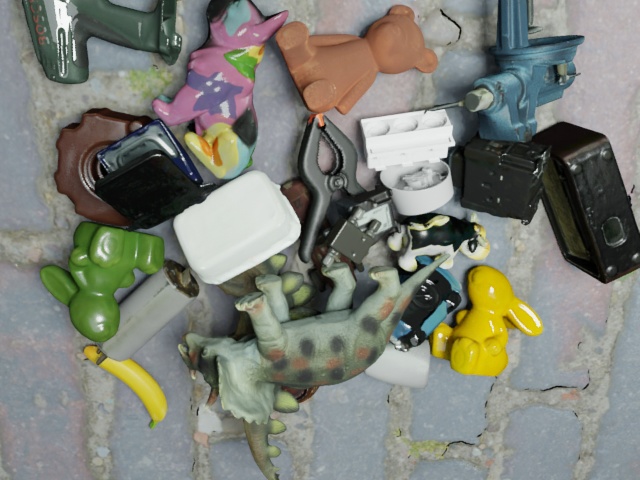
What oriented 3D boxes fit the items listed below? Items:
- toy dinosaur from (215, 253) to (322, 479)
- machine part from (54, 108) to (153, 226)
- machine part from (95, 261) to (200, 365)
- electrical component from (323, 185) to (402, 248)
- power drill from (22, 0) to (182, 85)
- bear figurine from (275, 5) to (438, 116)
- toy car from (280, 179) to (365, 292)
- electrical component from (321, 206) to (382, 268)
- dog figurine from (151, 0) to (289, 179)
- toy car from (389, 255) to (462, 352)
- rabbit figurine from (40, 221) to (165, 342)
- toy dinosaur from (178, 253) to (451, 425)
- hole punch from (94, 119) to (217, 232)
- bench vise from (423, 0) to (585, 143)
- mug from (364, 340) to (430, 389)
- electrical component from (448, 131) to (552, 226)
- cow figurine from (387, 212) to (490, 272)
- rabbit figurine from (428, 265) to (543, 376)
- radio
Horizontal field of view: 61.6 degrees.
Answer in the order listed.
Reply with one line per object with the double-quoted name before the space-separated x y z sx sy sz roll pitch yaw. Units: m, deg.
"toy dinosaur" -0.093 0.169 0.837 0.199 0.105 0.470 4 97 -1
"machine part" -0.298 -0.104 0.786 0.179 0.056 0.179 -1 111 -2
"machine part" -0.276 0.113 0.855 0.243 0.079 0.079 -42 107 12
"electrical component" 0.053 -0.024 0.768 0.119 0.048 0.074 -26 114 -16
"power drill" -0.285 -0.315 0.695 0.207 0.086 0.231 4 111 -7
"bear figurine" 0.056 -0.244 0.709 0.196 0.132 0.120 -22 88 4
"toy car" -0.002 -0.003 0.842 0.089 0.053 0.202 -27 108 3
"electrical component" 0.042 0.003 0.730 0.063 0.021 0.094 35 87 -31
"dog figurine" -0.111 -0.214 0.730 0.219 0.108 0.191 -40 106 8
"toy car" 0.144 0.110 0.855 0.109 0.103 0.161 37 64 10
"rabbit figurine" -0.334 0.060 0.789 0.159 0.121 0.170 10 87 24
"toy dinosaur" 0.004 0.137 0.743 0.405 0.131 0.192 -8 105 -8
"hole punch" -0.230 -0.087 0.729 0.142 0.092 0.115 -29 140 6
"bench vise" 0.258 -0.257 0.703 0.224 0.129 0.240 -19 114 -23
"mug" 0.128 0.194 0.907 0.107 0.081 0.109 3 102 2
"electrical component" 0.254 -0.093 0.781 0.134 0.058 0.114 20 139 30
"cow figurine" 0.197 -0.007 0.819 0.167 0.068 0.098 -3 144 -20
"rabbit figurine" 0.276 0.129 0.875 0.162 0.122 0.173 8 91 -9
"radio" 0.394 -0.054 0.800 0.073 0.131 0.229 -29 109 5
